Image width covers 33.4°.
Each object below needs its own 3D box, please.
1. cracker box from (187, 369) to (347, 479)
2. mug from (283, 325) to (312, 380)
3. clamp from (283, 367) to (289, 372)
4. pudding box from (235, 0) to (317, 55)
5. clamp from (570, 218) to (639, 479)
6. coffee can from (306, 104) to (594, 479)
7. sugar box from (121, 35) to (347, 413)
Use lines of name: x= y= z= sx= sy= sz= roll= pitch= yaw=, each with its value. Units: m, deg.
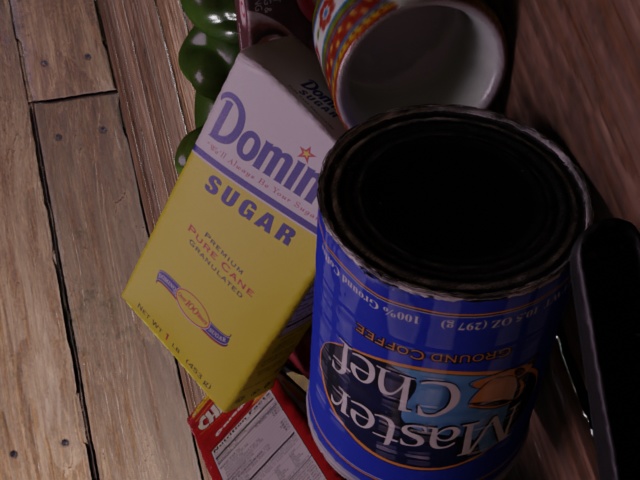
cracker box: x=0.020 y=0.163 z=0.576 sx=0.164 sy=0.072 sz=0.214 roll=45 pitch=178 yaw=-20
mug: x=0.022 y=0.062 z=0.609 sx=0.082 sy=0.093 sz=0.117 roll=-143 pitch=48 yaw=-65
clamp: x=-0.016 y=0.124 z=0.953 sx=0.120 sy=0.039 sz=0.171 roll=106 pitch=152 yaw=-43
pudding box: x=0.005 y=-0.101 z=0.549 sx=0.039 sy=0.090 sz=0.113 roll=-118 pitch=20 yaw=-54
clamp: x=0.120 y=0.119 z=0.347 sx=0.165 sy=0.036 sz=0.210 roll=-117 pitch=20 yaw=-55
coffee can: x=0.047 y=0.030 z=0.442 sx=0.140 sy=0.102 sz=0.103 roll=93 pitch=162 yaw=-47
sugar box: x=-0.031 y=-0.003 z=0.530 sx=0.093 sy=0.048 sz=0.176 roll=45 pitch=131 yaw=17
